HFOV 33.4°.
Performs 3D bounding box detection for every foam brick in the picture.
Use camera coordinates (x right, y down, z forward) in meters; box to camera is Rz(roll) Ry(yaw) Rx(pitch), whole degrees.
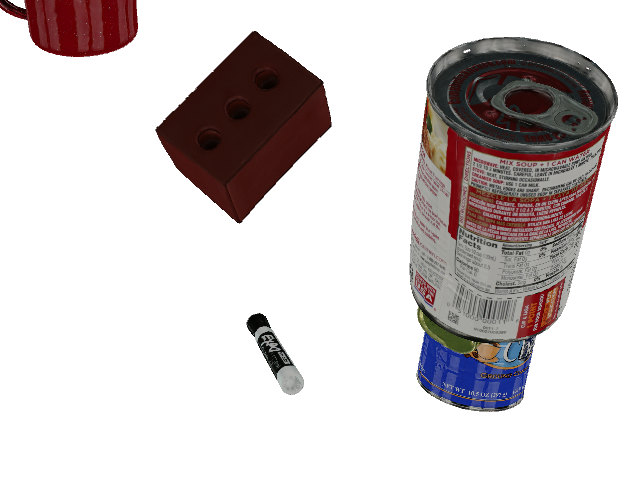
[{"bbox_3d":[-0.040,-0.060,0.570,0.053,0.078,0.051,39,-11,17],"label":"foam brick"}]

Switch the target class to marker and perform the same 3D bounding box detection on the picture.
[{"bbox_3d":[-0.039,0.091,0.879,0.020,0.020,0.121,0,20,-18],"label":"marker"}]

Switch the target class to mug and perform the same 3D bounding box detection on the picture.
[{"bbox_3d":[-0.191,-0.189,0.792,0.117,0.081,0.093,2,34,2],"label":"mug"}]

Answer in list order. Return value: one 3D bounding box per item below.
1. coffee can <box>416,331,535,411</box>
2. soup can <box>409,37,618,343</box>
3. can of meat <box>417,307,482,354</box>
[{"bbox_3d":[0.149,0.071,0.981,0.103,0.140,0.103,7,21,-3],"label":"coffee can"},{"bbox_3d":[0.071,-0.017,0.414,0.068,0.102,0.068,0,43,0],"label":"soup can"},{"bbox_3d":[0.121,0.023,0.769,0.057,0.102,0.083,35,48,22],"label":"can of meat"}]
